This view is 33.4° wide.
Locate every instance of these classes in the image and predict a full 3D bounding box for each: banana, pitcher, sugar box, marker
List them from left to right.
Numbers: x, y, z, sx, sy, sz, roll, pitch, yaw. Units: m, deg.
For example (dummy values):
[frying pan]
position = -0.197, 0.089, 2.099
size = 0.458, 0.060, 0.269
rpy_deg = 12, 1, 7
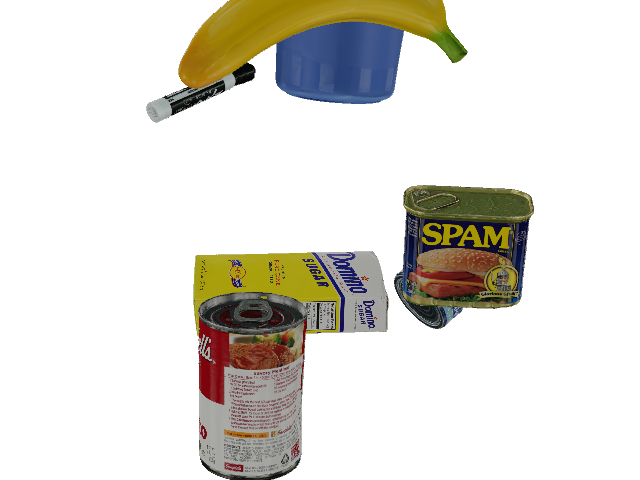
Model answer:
[marker]
position = -0.108, -0.140, 0.994
size = 0.120, 0.020, 0.020
rpy_deg = -31, 18, -34
[sugar box]
position = -0.029, 0.048, 0.998
size = 0.176, 0.048, 0.093
rpy_deg = -4, 27, -4
[banana]
position = 0.002, -0.137, 0.653
size = 0.197, 0.069, 0.037
rpy_deg = -10, -15, -24
[pitcher]
position = 0.029, -0.243, 0.920
size = 0.145, 0.243, 0.149
rpy_deg = 7, 16, 7

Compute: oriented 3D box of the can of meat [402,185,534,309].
[can of meat]
position = 0.115, 0.006, 0.857
size = 0.102, 0.084, 0.057
rpy_deg = 3, 25, 4

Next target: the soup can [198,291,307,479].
[soup can]
position = -0.043, 0.091, 0.673
size = 0.068, 0.102, 0.068
rpy_deg = 2, 17, -1

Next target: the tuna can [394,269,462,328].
[tuna can]
position = 0.129, 0.065, 1.287
size = 0.033, 0.086, 0.086
rpy_deg = -39, 16, -21
